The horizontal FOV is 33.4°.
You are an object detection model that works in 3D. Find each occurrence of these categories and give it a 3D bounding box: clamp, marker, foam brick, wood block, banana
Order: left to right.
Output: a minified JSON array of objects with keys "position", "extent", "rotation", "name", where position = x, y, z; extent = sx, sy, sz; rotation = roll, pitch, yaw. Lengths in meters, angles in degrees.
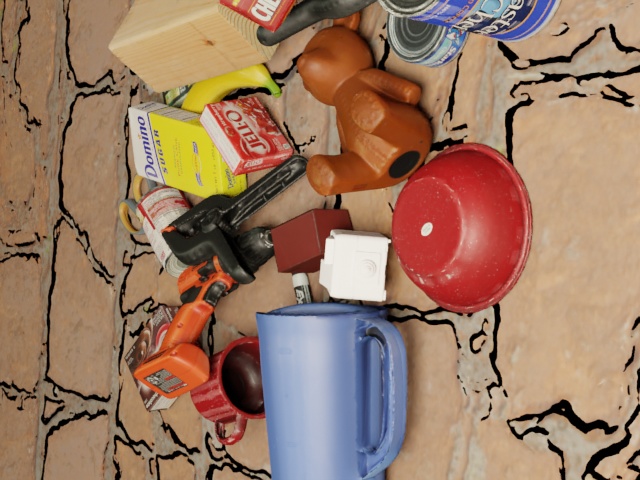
[{"position":[-0.139,-0.247,1.242],"extent":[0.207,0.090,0.090],"rotation":[-6,52,45],"name":"wood block"},{"position":[-0.122,-0.177,1.292],"extent":[0.198,0.037,0.069],"rotation":[-19,74,47],"name":"banana"},{"position":[-0.111,-0.008,1.187],"extent":[0.210,0.036,0.164],"rotation":[-15,42,42],"name":"clamp"},{"position":[-0.017,0.069,1.174],"extent":[0.020,0.020,0.121],"rotation":[-29,68,45],"name":"marker"},{"position":[-0.007,0.001,1.140],"extent":[0.078,0.052,0.051],"rotation":[-24,71,46],"name":"foam brick"},{"position":[0.019,-0.255,1.086],"extent":[0.172,0.039,0.120],"rotation":[-7,45,43],"name":"clamp"}]

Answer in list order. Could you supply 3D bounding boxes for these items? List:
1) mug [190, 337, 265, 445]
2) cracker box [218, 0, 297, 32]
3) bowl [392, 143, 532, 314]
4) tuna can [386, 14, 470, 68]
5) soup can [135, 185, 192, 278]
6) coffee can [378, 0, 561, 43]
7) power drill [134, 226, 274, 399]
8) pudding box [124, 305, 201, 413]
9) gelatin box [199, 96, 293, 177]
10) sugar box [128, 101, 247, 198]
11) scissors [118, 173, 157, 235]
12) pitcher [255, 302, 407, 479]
[{"position":[-0.096,0.174,1.206],"extent":[0.082,0.093,0.117],"rotation":[-27,52,51],"name":"mug"},{"position":[-0.018,-0.325,1.070],"extent":[0.164,0.072,0.213],"rotation":[-55,13,32],"name":"cracker box"},{"position":[0.117,-0.012,0.993],"extent":[0.162,0.055,0.162],"rotation":[-2,88,50],"name":"bowl"},{"position":[0.104,-0.212,1.032],"extent":[0.086,0.033,0.086],"rotation":[-3,87,50],"name":"tuna can"},{"position":[-0.181,-0.011,1.332],"extent":[0.069,0.068,0.102],"rotation":[-57,50,31],"name":"soup can"},{"position":[0.129,-0.232,0.922],"extent":[0.103,0.140,0.103],"rotation":[-3,86,49],"name":"coffee can"},{"position":[-0.127,0.080,1.209],"extent":[0.185,0.057,0.187],"rotation":[-33,26,48],"name":"power drill"},{"position":[-0.199,0.152,1.369],"extent":[0.114,0.039,0.090],"rotation":[-54,51,33],"name":"pudding box"},{"position":[-0.083,-0.119,1.206],"extent":[0.089,0.073,0.030],"rotation":[56,139,22],"name":"gelatin box"},{"position":[-0.164,-0.109,1.303],"extent":[0.177,0.048,0.093],"rotation":[17,120,41],"name":"sugar box"},{"position":[-0.210,-0.025,1.406],"extent":[0.202,0.016,0.096],"rotation":[29,110,46],"name":"scissors"},{"position":[0.013,0.183,1.057],"extent":[0.149,0.145,0.243],"rotation":[-11,-82,-89],"name":"pitcher"}]
